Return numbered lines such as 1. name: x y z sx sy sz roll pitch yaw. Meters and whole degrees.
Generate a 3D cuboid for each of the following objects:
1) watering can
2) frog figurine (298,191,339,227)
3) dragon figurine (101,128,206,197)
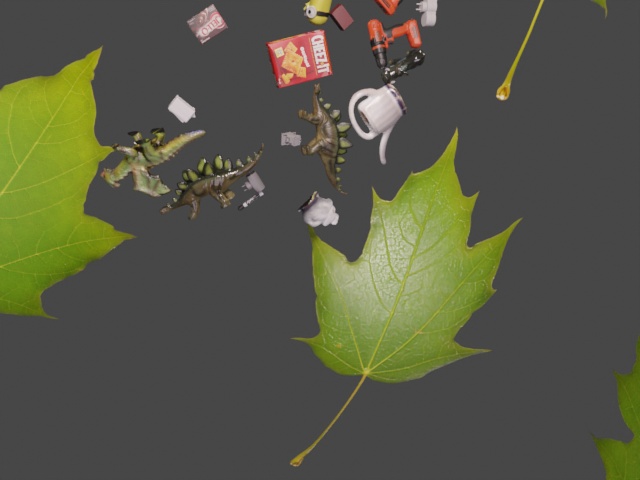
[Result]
1. watering can: 0.248 -0.472 2.042 0.224 0.106 0.341 -38 129 3
2. frog figurine: 0.006 -0.107 2.117 0.158 0.122 0.138 40 79 -13
3. dragon figurine: -0.611 -0.275 1.897 0.410 0.125 0.237 -5 121 -2
